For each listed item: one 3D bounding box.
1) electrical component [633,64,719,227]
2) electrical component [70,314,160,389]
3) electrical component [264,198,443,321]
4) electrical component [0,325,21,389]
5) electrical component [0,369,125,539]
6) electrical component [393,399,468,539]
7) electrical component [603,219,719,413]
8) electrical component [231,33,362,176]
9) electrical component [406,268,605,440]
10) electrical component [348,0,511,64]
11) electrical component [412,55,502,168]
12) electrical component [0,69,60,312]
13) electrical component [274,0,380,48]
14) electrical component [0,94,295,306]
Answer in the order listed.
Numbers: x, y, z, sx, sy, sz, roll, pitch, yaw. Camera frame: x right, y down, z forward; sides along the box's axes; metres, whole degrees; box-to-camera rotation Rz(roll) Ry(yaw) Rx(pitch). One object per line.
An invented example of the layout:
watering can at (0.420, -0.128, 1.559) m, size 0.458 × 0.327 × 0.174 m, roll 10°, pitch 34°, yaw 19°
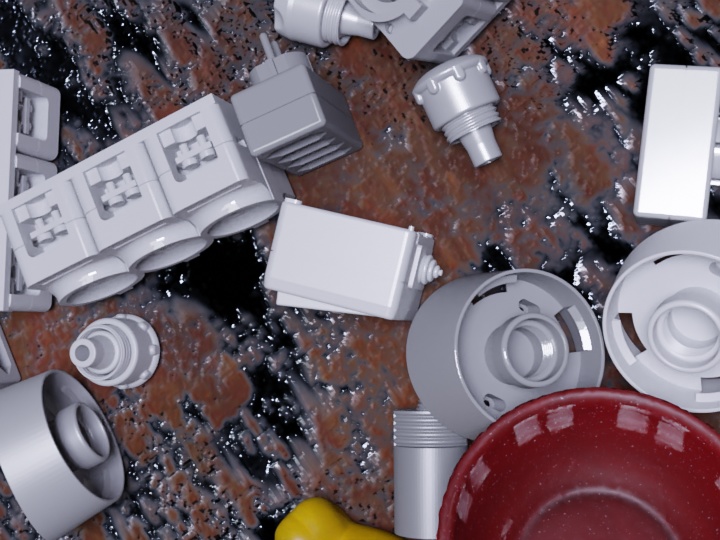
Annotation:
electrical component at (0.194, -0.065, 0.589) m, size 0.076 × 0.047 × 0.083 m, roll 7°, pitch 89°, yaw 17°
electrical component at (-0.157, 0.051, 0.669) m, size 0.048 × 0.062 × 0.048 m, roll -1°, pitch 87°, yaw 15°
electrical component at (0.000, 0.000, 0.630) m, size 0.096 × 0.062 × 0.061 m, roll 14°, pitch 91°, yaw 15°
electrical component at (-0.276, 0.067, 0.698) m, size 0.077 × 0.066 × 0.047 m, roll -26°, pitch 81°, yaw 12°
electrical component at (-0.191, 0.112, 0.659) m, size 0.064 × 0.099 × 0.099 m, roll -27°, pitch 80°, yaw 6°
electrical component at (0.041, 0.111, 0.622) m, size 0.043 × 0.043 × 0.081 m, roll -2°, pitch 86°, yaw 15°
electrical component at (0.181, 0.024, 0.569) m, size 0.099 × 0.064 × 0.099 m, roll 11°, pitch 115°, yaw 26°
electrical component at (-0.042, -0.104, 0.636) m, size 0.047 × 0.083 × 0.075 m, roll -23°, pitch 81°, yaw 13°
electrical component at (0.083, 0.047, 0.599) m, size 0.099 × 0.064 × 0.099 m, roll 3°, pitch 80°, yaw -18°
electrical component at (0.059, -0.200, 0.602) m, size 0.150 × 0.062 × 0.089 m, roll -45°, pitch 74°, yaw 26°
electrical component at (0.062, -0.091, 0.628) m, size 0.048 × 0.048 × 0.062 m, roll -25°, pitch 88°, yaw 12°
electrical component at (-0.249, -0.049, 0.700) m, size 0.089 × 0.062 × 0.150 m, roll 1°, pitch 87°, yaw 15°
electrical component at (-0.018, -0.156, 0.653) m, size 0.062 × 0.043 × 0.043 m, roll 18°, pitch 92°, yaw 14°
electrical component at (-0.125, -0.037, 0.651) m, size 0.150 × 0.089 × 0.061 m, roll -25°, pitch 80°, yaw 12°
